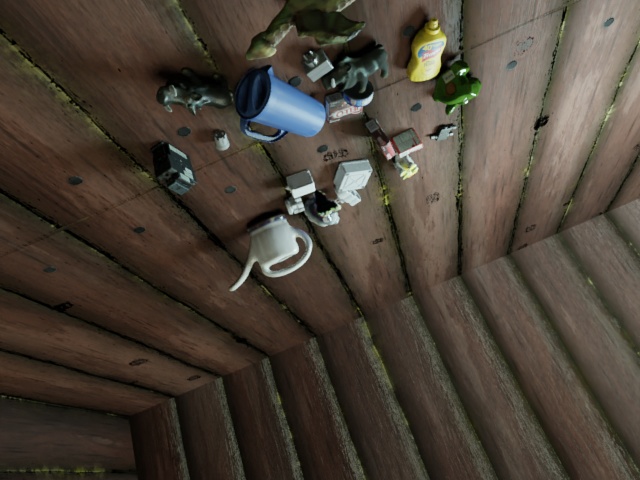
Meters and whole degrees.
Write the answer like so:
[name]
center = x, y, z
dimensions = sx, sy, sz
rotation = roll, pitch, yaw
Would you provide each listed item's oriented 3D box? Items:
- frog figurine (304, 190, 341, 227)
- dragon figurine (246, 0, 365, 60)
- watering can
[frog figurine]
center = 0.006, -0.097, 1.926
dimensions = 0.137, 0.125, 0.156
rotation = 16, 157, 0
[dragon figurine]
center = 0.022, -0.490, 1.100
dimensions = 0.410, 0.248, 0.120
rotation = -21, 147, 2
[watering can]
center = -0.205, 0.038, 1.894
dimensions = 0.347, 0.226, 0.103
rotation = -22, 169, 1
